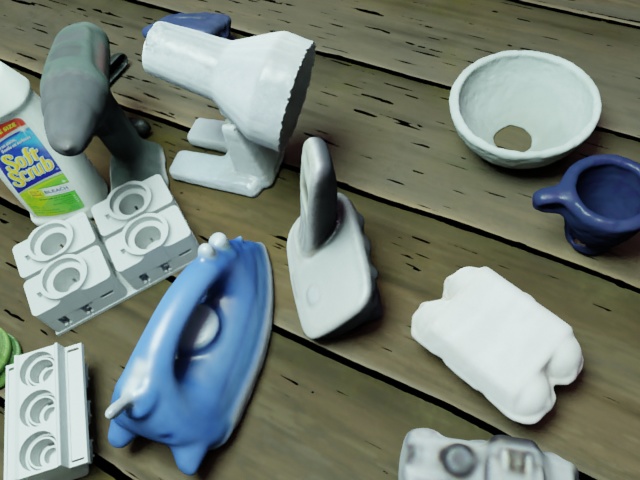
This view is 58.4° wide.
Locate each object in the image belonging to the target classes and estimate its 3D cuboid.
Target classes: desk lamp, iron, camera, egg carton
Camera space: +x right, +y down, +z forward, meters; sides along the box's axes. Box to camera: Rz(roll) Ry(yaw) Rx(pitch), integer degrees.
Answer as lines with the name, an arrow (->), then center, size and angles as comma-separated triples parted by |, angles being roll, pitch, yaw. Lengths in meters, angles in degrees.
desk lamp -> -0.098, -0.145, 0.647 | 0.202, 0.214, 0.118 | 12, 62, 15
iron -> -0.120, 0.079, 0.557 | 0.118, 0.142, 0.258 | 13, 62, 15
camera -> 0.130, 0.231, 0.455 | 0.143, 0.101, 0.137 | 5, 60, 11
egg carton -> 0.168, 0.096, 0.549 | 0.150, 0.069, 0.107 | 38, 71, 26

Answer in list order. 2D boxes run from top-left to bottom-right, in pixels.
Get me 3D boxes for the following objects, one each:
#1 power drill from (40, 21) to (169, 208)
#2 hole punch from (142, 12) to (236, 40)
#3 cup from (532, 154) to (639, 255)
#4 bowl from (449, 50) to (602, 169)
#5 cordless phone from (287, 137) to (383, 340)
power drill -> -0.248, -0.131, 0.663 | 0.075, 0.209, 0.229 | -17, 58, -2
hole punch -> -0.186, -0.295, 0.821 | 0.108, 0.091, 0.101 | 5, 60, 11
cup -> 0.275, -0.025, 0.592 | 0.117, 0.095, 0.091 | -3, 59, 7
bowl -> 0.236, -0.142, 0.680 | 0.167, 0.075, 0.167 | -3, 59, 6
cordless phone -> 0.005, 0.002, 0.561 | 0.094, 0.185, 0.147 | -15, 58, -1
